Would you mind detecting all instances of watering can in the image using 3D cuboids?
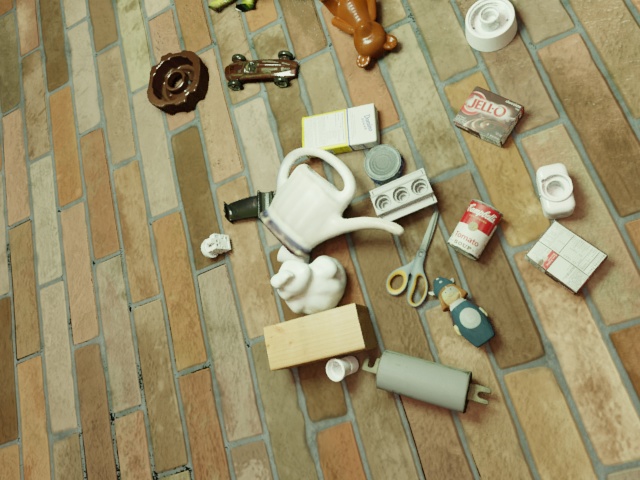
[{"bbox_3d":[0.003,-0.055,1.096,0.222,0.103,0.353,-52,56,12],"label":"watering can"}]

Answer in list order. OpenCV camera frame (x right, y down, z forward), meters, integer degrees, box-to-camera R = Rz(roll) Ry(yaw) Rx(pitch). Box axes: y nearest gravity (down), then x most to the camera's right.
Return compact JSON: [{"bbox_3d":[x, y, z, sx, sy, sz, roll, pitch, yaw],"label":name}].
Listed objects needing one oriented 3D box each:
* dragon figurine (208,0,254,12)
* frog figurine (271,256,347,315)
[{"bbox_3d":[-0.185,-0.738,1.376,0.410,0.120,0.246,5,71,14],"label":"dragon figurine"},{"bbox_3d":[-0.020,0.089,1.059,0.137,0.158,0.124,-41,68,9],"label":"frog figurine"}]
